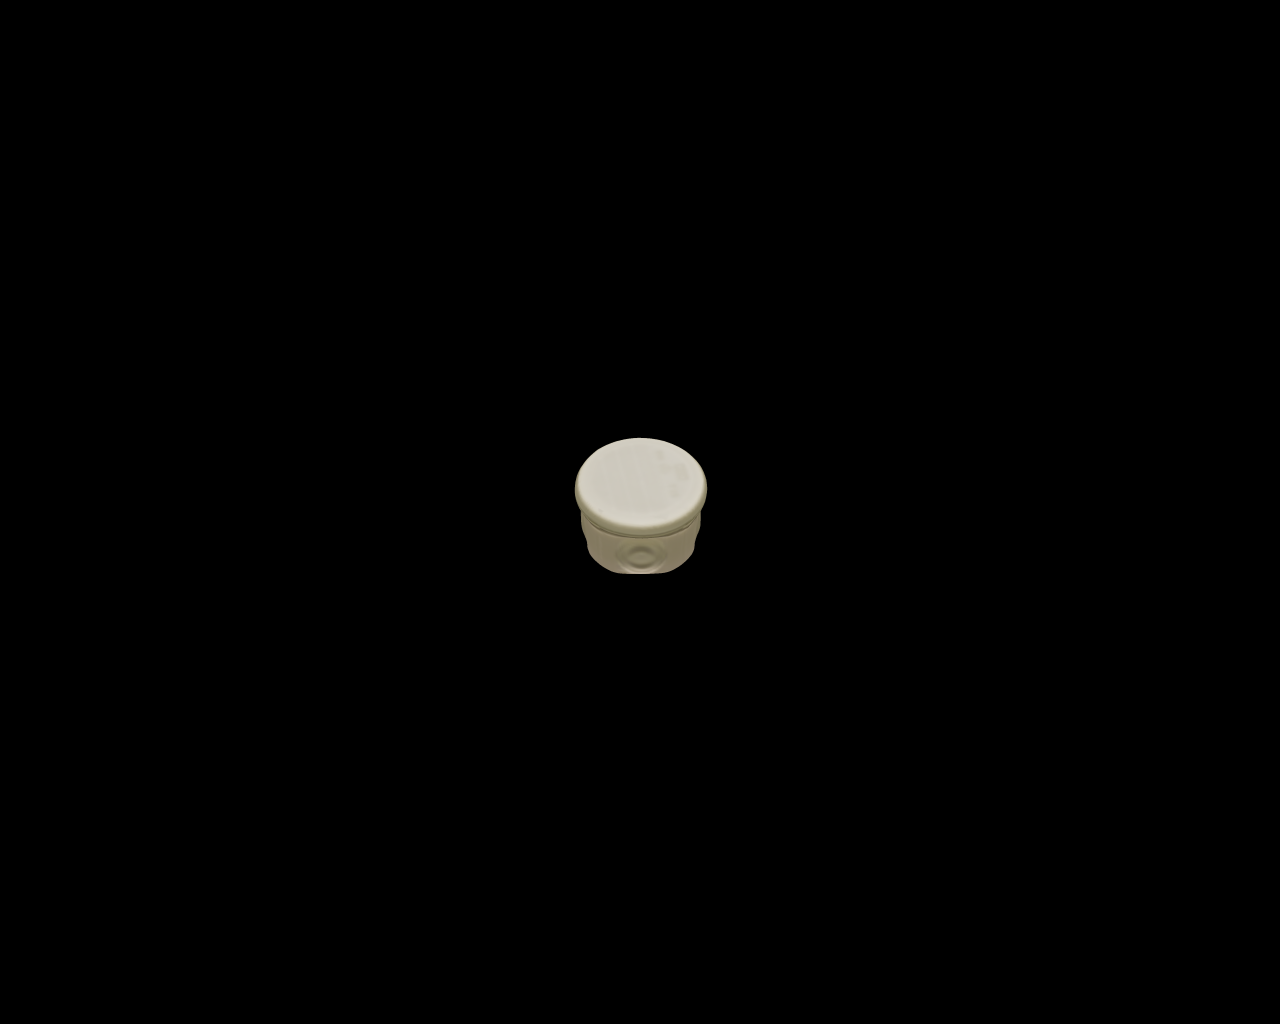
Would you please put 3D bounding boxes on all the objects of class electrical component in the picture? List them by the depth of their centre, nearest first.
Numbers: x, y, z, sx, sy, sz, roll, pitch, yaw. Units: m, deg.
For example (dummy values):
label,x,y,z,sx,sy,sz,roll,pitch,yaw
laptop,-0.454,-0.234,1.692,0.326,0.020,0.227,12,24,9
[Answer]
label,x,y,z,sx,sy,sz,roll,pitch,yaw
electrical component,0.001,-0.003,0.650,0.080,0.080,0.050,0,-43,0
